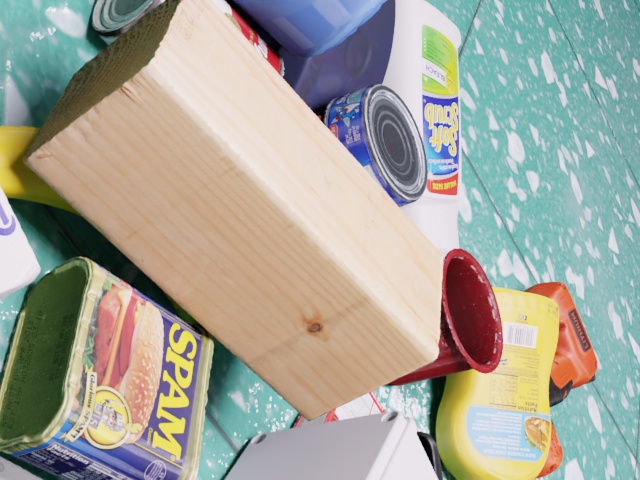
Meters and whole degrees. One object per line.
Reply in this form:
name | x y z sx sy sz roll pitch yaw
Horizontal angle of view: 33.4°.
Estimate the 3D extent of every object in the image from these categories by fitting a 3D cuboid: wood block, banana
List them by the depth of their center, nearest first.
wood block | -0.035 -0.014 0.543 0.206 0.091 0.090 46 30 -24
banana | -0.115 -0.015 0.558 0.197 0.037 0.069 40 40 -42

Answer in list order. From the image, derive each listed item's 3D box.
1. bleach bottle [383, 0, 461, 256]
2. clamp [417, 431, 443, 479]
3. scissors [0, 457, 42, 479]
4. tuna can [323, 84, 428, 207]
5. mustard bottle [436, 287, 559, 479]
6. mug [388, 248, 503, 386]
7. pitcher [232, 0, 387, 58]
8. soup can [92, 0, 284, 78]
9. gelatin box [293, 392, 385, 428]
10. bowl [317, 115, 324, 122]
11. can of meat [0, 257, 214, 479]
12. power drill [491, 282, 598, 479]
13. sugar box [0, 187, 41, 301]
bleach bottle | 0.084 -0.073 0.890 0.102 0.068 0.251 23 57 -52
clamp | 0.080 0.220 0.743 0.171 0.039 0.120 56 50 -34
scissors | -0.174 0.082 0.405 0.201 0.016 0.096 48 33 -22
tuna can | 0.039 -0.062 0.725 0.086 0.034 0.086 34 47 -47
mustard bottle | 0.138 0.136 0.841 0.096 0.058 0.191 11 77 -27
mug | 0.073 0.065 0.777 0.093 0.082 0.117 65 31 -12
pitcher | -0.058 -0.228 0.632 0.242 0.145 0.149 44 42 -18
soup can | -0.079 -0.119 0.644 0.102 0.069 0.068 41 42 -40
gelatin box | 0.015 0.134 0.697 0.073 0.030 0.089 58 33 -24
bowl | -0.005 0.001 0.710 0.161 0.055 0.162 34 47 -46
can of meat | -0.103 0.070 0.514 0.083 0.058 0.102 39 42 -39
power drill | 0.187 0.100 0.971 0.187 0.057 0.184 -29 99 -57
sugar box | -0.189 -0.046 0.426 0.176 0.048 0.093 61 28 0
